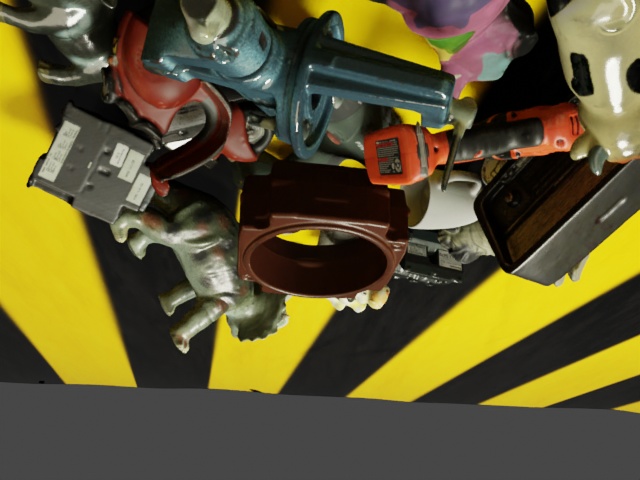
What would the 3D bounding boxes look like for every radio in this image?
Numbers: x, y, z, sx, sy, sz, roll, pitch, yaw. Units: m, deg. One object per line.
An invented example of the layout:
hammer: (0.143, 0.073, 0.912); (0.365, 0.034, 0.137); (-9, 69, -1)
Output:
radio: (0.277, -0.070, 0.580); (0.073, 0.131, 0.229); (19, 126, -27)

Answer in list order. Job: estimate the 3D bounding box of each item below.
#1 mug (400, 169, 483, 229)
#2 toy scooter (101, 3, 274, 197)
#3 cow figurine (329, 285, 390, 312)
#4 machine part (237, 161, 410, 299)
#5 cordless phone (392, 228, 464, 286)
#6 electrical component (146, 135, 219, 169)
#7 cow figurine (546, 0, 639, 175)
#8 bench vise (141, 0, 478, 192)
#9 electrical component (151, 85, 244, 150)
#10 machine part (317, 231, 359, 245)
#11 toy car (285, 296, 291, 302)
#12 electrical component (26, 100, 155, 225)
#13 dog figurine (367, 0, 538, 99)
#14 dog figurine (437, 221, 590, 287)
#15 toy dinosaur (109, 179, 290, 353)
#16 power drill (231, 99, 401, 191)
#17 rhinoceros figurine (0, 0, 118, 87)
mug: (0.177, -0.061, 0.727); (0.107, 0.081, 0.109); (3, 149, -25)
toy scooter: (-0.138, -0.118, 0.511); (0.135, 0.075, 0.183); (-44, 128, 0)
cow figurine: (0.048, 0.079, 0.955); (0.098, 0.068, 0.167); (34, 161, -23)
machine part: (-0.001, -0.002, 0.672); (0.201, 0.087, 0.201); (5, 150, -7)
cordless phone: (0.149, 0.039, 0.921); (0.146, 0.088, 0.184); (12, 161, -19)
electrical component: (-0.160, -0.130, 0.650); (0.102, 0.045, 0.078); (25, 115, -41)
cow figurine: (0.228, -0.139, 0.416); (0.086, 0.127, 0.194); (-11, 147, 27)
bench vise: (0.001, -0.128, 0.409); (0.241, 0.129, 0.223); (16, 171, 10)
electrical component: (-0.131, -0.148, 0.577); (0.119, 0.048, 0.074); (-9, 122, 3)
machine part: (0.039, -0.008, 0.823); (0.079, 0.079, 0.243); (5, 150, -5)
toy car: (-0.095, 0.069, 0.947); (0.162, 0.103, 0.109); (1, 152, 6)
electrical component: (-0.263, -0.087, 0.647); (0.134, 0.115, 0.058); (28, -174, -28)
dog figurine: (0.088, -0.200, 0.442); (0.192, 0.108, 0.219); (-3, 154, 7)
dog figurine: (0.295, -0.014, 0.809); (0.172, 0.121, 0.191); (-3, -168, -45)
toy dinosaur: (-0.170, 0.015, 0.781); (0.192, 0.131, 0.404); (-27, 116, -13)
power drill: (-0.011, -0.121, 0.631); (0.207, 0.086, 0.232); (-29, 139, 33)
rhinoceros figurine: (-0.219, -0.212, 0.469); (0.112, 0.073, 0.190); (4, 152, -2)
